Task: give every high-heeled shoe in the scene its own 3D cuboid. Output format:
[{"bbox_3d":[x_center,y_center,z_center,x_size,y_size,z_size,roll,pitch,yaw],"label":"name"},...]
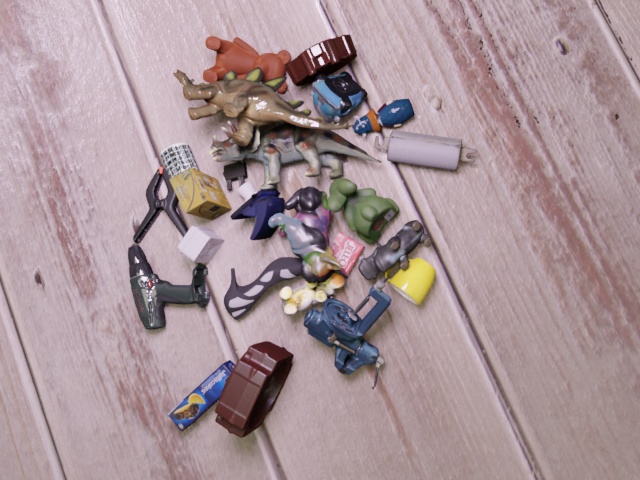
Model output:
[{"bbox_3d":[-0.122,0.126,1.352,0.249,0.086,0.145,-5,109,1],"label":"high-heeled shoe"}]

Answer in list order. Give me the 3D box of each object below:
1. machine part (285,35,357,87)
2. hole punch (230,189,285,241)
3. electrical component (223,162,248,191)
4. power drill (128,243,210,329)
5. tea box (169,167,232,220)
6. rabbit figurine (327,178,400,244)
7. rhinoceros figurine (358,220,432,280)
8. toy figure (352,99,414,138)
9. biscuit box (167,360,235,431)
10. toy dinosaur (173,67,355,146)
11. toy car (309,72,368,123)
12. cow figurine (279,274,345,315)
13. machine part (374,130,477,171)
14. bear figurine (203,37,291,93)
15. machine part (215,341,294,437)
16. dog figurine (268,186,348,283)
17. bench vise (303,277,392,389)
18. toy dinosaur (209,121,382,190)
[{"bbox_3d":[0.006,-0.433,1.307,0.179,0.179,0.056,-24,97,9],"label":"machine part"},{"bbox_3d":[-0.141,-0.063,1.336,0.116,0.142,0.092,-43,77,20],"label":"hole punch"},{"bbox_3d":[-0.224,-0.179,1.409,0.063,0.021,0.094,-11,76,13],"label":"electrical component"},{"bbox_3d":[-0.398,0.111,1.398,0.207,0.086,0.232,-8,86,7],"label":"power drill"},{"bbox_3d":[-0.296,-0.112,1.347,0.068,0.169,0.098,-28,80,7],"label":"tea box"},{"bbox_3d":[0.078,-0.085,1.293,0.170,0.159,0.121,41,105,26],"label":"rabbit figurine"},{"bbox_3d":[0.173,0.022,1.275,0.190,0.112,0.073,-40,110,-7],"label":"rhinoceros figurine"},{"bbox_3d":[0.155,-0.299,1.327,0.155,0.057,0.064,-18,76,14],"label":"toy figure"},{"bbox_3d":[-0.288,0.392,1.362,0.202,0.063,0.059,-43,80,6],"label":"biscuit box"},{"bbox_3d":[-0.153,-0.320,1.265,0.472,0.105,0.198,28,54,19],"label":"toy dinosaur"},{"bbox_3d":[0.037,-0.345,1.326,0.109,0.161,0.103,47,133,8],"label":"toy car"},{"bbox_3d":[-0.017,0.132,1.321,0.167,0.098,0.068,-22,76,-9],"label":"cow figurine"},{"bbox_3d":[0.251,-0.214,1.291,0.243,0.079,0.079,9,88,11],"label":"machine part"},{"bbox_3d":[-0.183,-0.444,1.375,0.196,0.132,0.120,20,115,16],"label":"bear figurine"},{"bbox_3d":[-0.154,0.345,1.267,0.087,0.201,0.201,25,92,14],"label":"machine part"},{"bbox_3d":[-0.003,-0.004,1.287,0.219,0.108,0.191,41,82,23],"label":"dog figurine"},{"bbox_3d":[0.091,0.197,1.246,0.224,0.129,0.240,38,111,2],"label":"bench vise"},{"bbox_3d":[-0.063,-0.235,1.338,0.405,0.131,0.192,-10,88,3],"label":"toy dinosaur"}]
